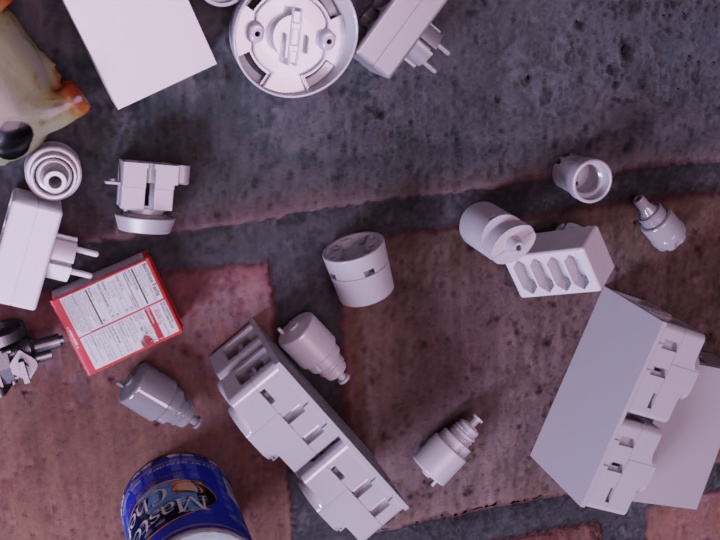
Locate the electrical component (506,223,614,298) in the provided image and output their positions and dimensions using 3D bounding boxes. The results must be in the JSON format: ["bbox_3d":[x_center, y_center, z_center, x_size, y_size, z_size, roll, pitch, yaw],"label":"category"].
[{"bbox_3d":[0.188,-0.018,0.984,0.075,0.083,0.047,-50,122,-41],"label":"electrical component"}]

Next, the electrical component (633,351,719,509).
[{"bbox_3d":[0.310,0.154,1.078,0.089,0.062,0.150,11,103,-21],"label":"electrical component"}]

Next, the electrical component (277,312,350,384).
[{"bbox_3d":[-0.038,0.072,0.952,0.040,0.040,0.078,-42,115,-1],"label":"electrical component"}]

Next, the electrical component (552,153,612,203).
[{"bbox_3d":[0.200,-0.085,0.976,0.040,0.046,0.040,-5,108,-16],"label":"electrical component"}]

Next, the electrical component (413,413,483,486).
[{"bbox_3d":[0.086,0.168,1.022,0.078,0.040,0.040,-47,114,0],"label":"electrical component"}]

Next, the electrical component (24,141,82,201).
[{"bbox_3d":[-0.236,-0.074,0.829,0.043,0.062,0.043,-5,108,-16],"label":"electrical component"}]

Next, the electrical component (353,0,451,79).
[{"bbox_3d":[0.042,-0.193,0.889,0.076,0.047,0.083,35,94,-24],"label":"electrical component"}]

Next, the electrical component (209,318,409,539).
[{"bbox_3d":[-0.049,0.142,0.935,0.060,0.105,0.186,-40,114,-2],"label":"electrical component"}]

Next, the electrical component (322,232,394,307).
[{"bbox_3d":[0.000,0.000,0.934,0.055,0.055,0.047,-22,116,-10],"label":"electrical component"}]

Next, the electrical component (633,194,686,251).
[{"bbox_3d":[0.281,-0.047,1.021,0.035,0.035,0.061,-46,112,0],"label":"electrical component"}]

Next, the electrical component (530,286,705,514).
[{"bbox_3d":[0.246,0.124,1.025,0.060,0.105,0.186,17,101,-22],"label":"electrical component"}]

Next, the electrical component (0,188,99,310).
[{"bbox_3d":[-0.247,-0.012,0.853,0.076,0.047,0.083,15,102,-21],"label":"electrical component"}]

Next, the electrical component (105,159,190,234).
[{"bbox_3d":[-0.172,-0.059,0.865,0.066,0.048,0.055,3,98,-19],"label":"electrical component"}]

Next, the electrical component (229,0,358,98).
[{"bbox_3d":[-0.055,-0.186,0.851,0.099,0.064,0.099,-5,108,-16],"label":"electrical component"}]

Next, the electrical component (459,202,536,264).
[{"bbox_3d":[0.123,-0.030,0.949,0.043,0.081,0.043,-5,108,-16],"label":"electrical component"}]

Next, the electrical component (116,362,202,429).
[{"bbox_3d":[-0.170,0.112,0.921,0.078,0.040,0.040,37,93,-24],"label":"electrical component"}]

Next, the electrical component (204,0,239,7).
[{"bbox_3d":[-0.111,-0.225,0.831,0.040,0.046,0.040,-5,108,-16],"label":"electrical component"}]
